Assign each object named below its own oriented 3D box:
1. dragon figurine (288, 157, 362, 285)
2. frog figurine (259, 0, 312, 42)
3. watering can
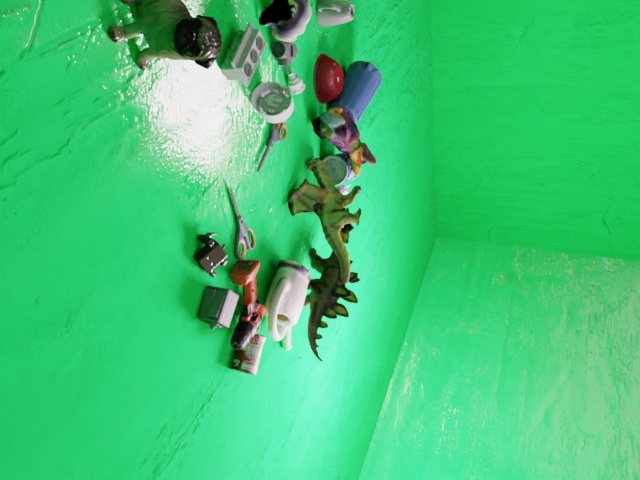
[{"bbox_3d":[0.005,-0.080,1.594,0.242,0.120,0.419,17,60,-24],"label":"dragon figurine"},{"bbox_3d":[-0.068,-0.580,1.330,0.161,0.123,0.136,-25,133,-66],"label":"frog figurine"},{"bbox_3d":[-0.098,0.193,1.511,0.341,0.104,0.228,82,23,-64],"label":"watering can"}]
